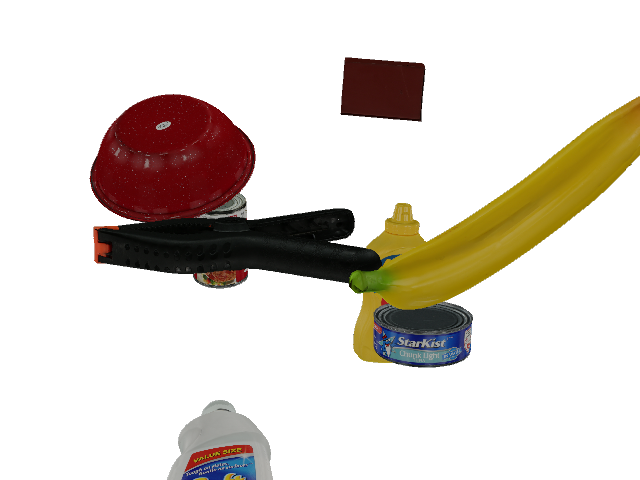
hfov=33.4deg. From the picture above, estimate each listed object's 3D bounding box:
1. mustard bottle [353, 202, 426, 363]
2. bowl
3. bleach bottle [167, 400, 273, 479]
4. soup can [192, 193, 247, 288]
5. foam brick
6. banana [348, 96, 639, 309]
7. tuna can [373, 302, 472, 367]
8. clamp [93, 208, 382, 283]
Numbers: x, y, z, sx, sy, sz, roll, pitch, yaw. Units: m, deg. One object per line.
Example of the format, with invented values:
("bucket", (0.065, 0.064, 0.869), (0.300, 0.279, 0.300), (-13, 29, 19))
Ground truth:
("mustard bottle", (0.093, 0.050, 1.285), (0.096, 0.192, 0.058), (0, 14, -13))
("bowl", (-0.145, -0.090, 1.014), (0.162, 0.055, 0.162), (-4, 45, 3))
("bleach bottle", (-0.085, 0.208, 0.819), (0.102, 0.068, 0.251), (-3, 27, -4))
("soup can", (-0.122, -0.003, 1.292), (0.068, 0.102, 0.068), (1, 26, -1))
("foam brick", (0.059, -0.143, 1.011), (0.078, 0.051, 0.053), (5, 14, 3))
("banana", (0.108, -0.012, 0.599), (0.198, 0.037, 0.069), (-33, -14, -2))
("tuna can", (0.088, 0.080, 0.925), (0.086, 0.034, 0.086), (0, 15, 0))
("clamp", (-0.059, 0.004, 0.781), (0.209, 0.036, 0.165), (-2, 12, -12))
